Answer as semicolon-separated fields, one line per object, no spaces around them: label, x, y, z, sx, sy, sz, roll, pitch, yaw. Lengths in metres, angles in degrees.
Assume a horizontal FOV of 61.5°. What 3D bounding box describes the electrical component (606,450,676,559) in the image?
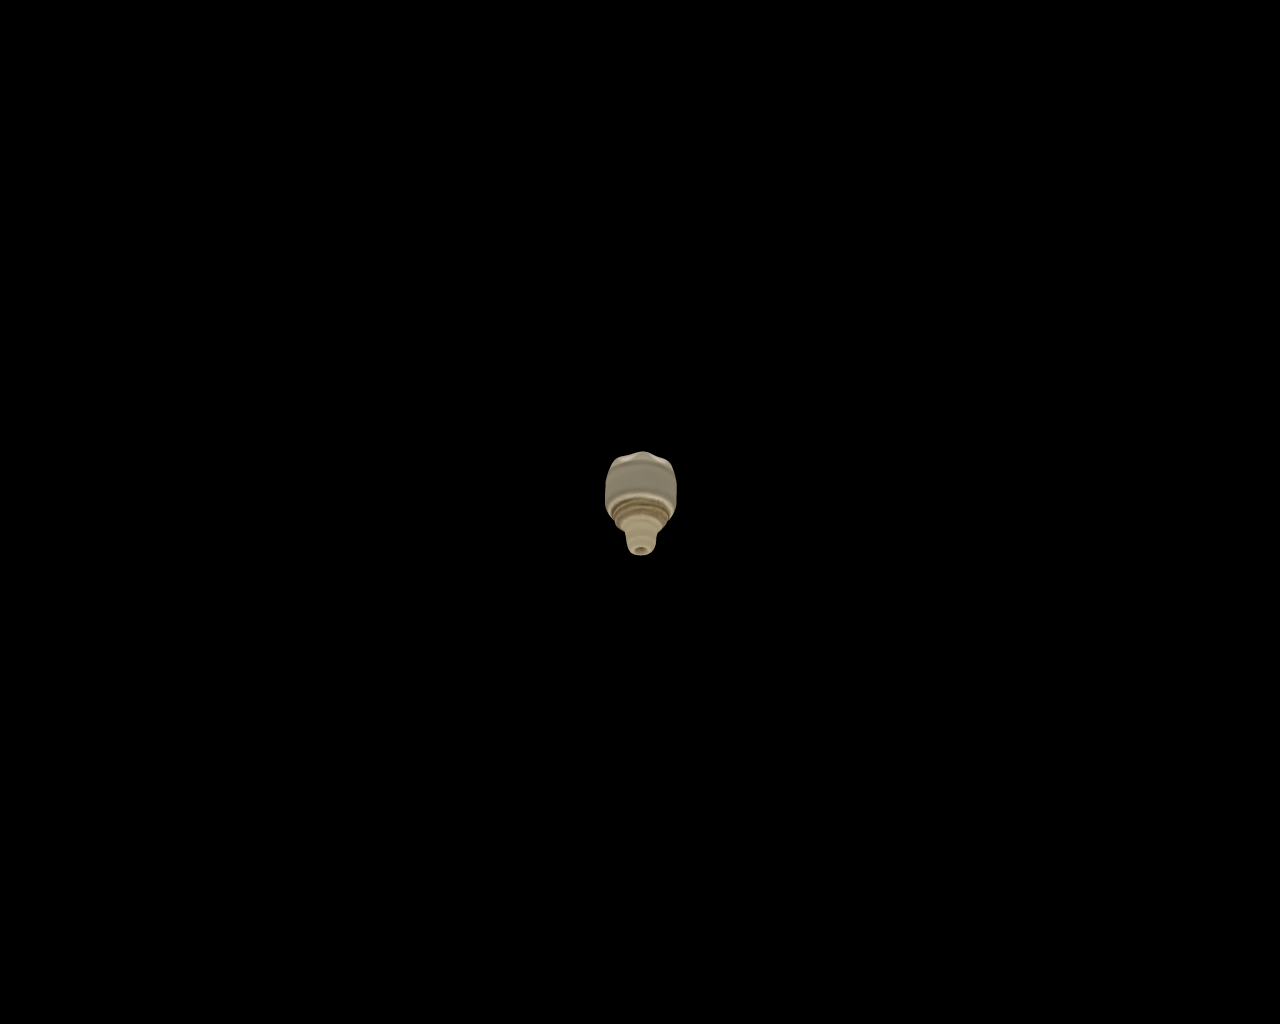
electrical component;0.001;-0.003;0.650;0.043;0.062;0.043;0;-31;0
